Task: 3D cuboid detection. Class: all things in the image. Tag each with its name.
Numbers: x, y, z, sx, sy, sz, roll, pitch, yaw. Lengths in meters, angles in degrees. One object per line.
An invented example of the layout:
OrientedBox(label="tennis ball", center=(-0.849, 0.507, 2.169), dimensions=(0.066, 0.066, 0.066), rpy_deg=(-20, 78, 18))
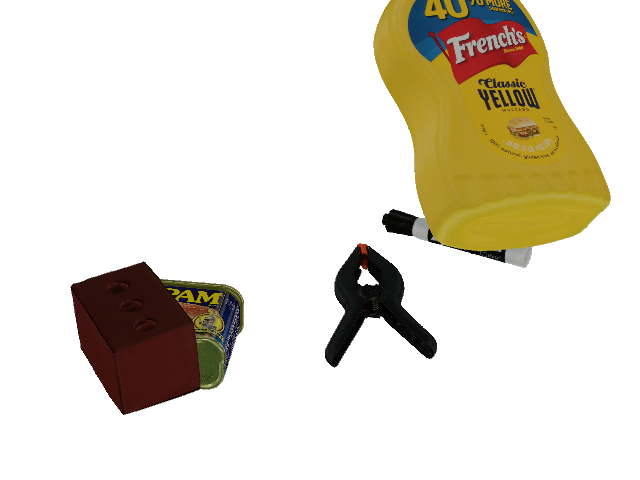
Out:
OrientedBox(label="marker", center=(0.103, -0.003, 0.826), dimensions=(0.121, 0.020, 0.020), rpy_deg=(16, 7, 26))
OrientedBox(label="foam brick", center=(-0.115, 0.060, 0.660), dimensions=(0.052, 0.051, 0.078), rpy_deg=(-18, 37, -26))
OrientedBox(label="can of meat", center=(-0.122, 0.080, 0.917), dimensions=(0.102, 0.057, 0.084), rpy_deg=(5, 29, 4))
OrientedBox(label="clamp", center=(0.068, 0.073, 1.192), dimensions=(0.120, 0.171, 0.039), rpy_deg=(6, -43, -2))
OrientedBox(label="mustard bottle", center=(0.080, -0.090, 0.575), dimensions=(0.096, 0.191, 0.058), rpy_deg=(-5, -28, -21))
